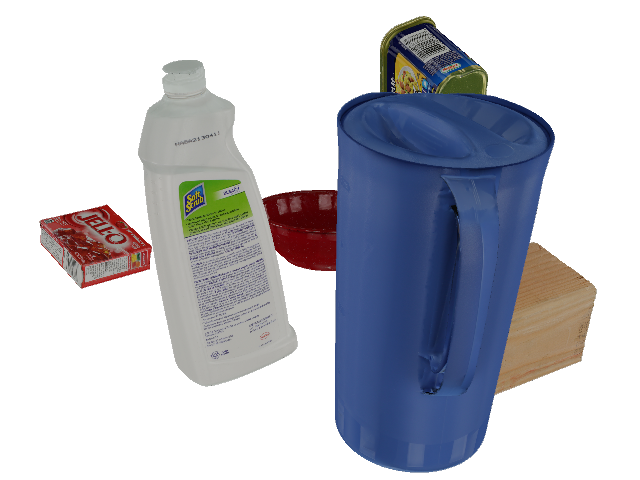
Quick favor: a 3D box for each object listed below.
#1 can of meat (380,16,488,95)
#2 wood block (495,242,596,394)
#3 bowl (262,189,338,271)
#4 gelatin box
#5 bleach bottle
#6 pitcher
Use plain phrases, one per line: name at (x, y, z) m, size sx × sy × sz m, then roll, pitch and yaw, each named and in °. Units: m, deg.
can of meat at (0.098, -0.128, 0.923) m, size 0.057 × 0.102 × 0.084 m, roll -24°, pitch 49°, yaw -19°
wood block at (0.135, 0.082, 0.963) m, size 0.205 × 0.090 × 0.091 m, roll -16°, pitch 37°, yaw -26°
bowl at (0.009, -0.008, 1.119) m, size 0.162 × 0.055 × 0.162 m, roll 1°, pitch 17°, yaw 0°
gelatin box at (-0.213, 0.003, 1.007) m, size 0.073 × 0.030 × 0.089 m, roll -16°, pitch 39°, yaw -35°
bleach bottle at (-0.080, -0.016, 0.818) m, size 0.102 × 0.251 × 0.068 m, roll -21°, pitch 31°, yaw -28°
pitcher at (0.071, 0.034, 0.696) m, size 0.145 × 0.243 × 0.149 m, roll 22°, pitch 33°, yaw 31°
